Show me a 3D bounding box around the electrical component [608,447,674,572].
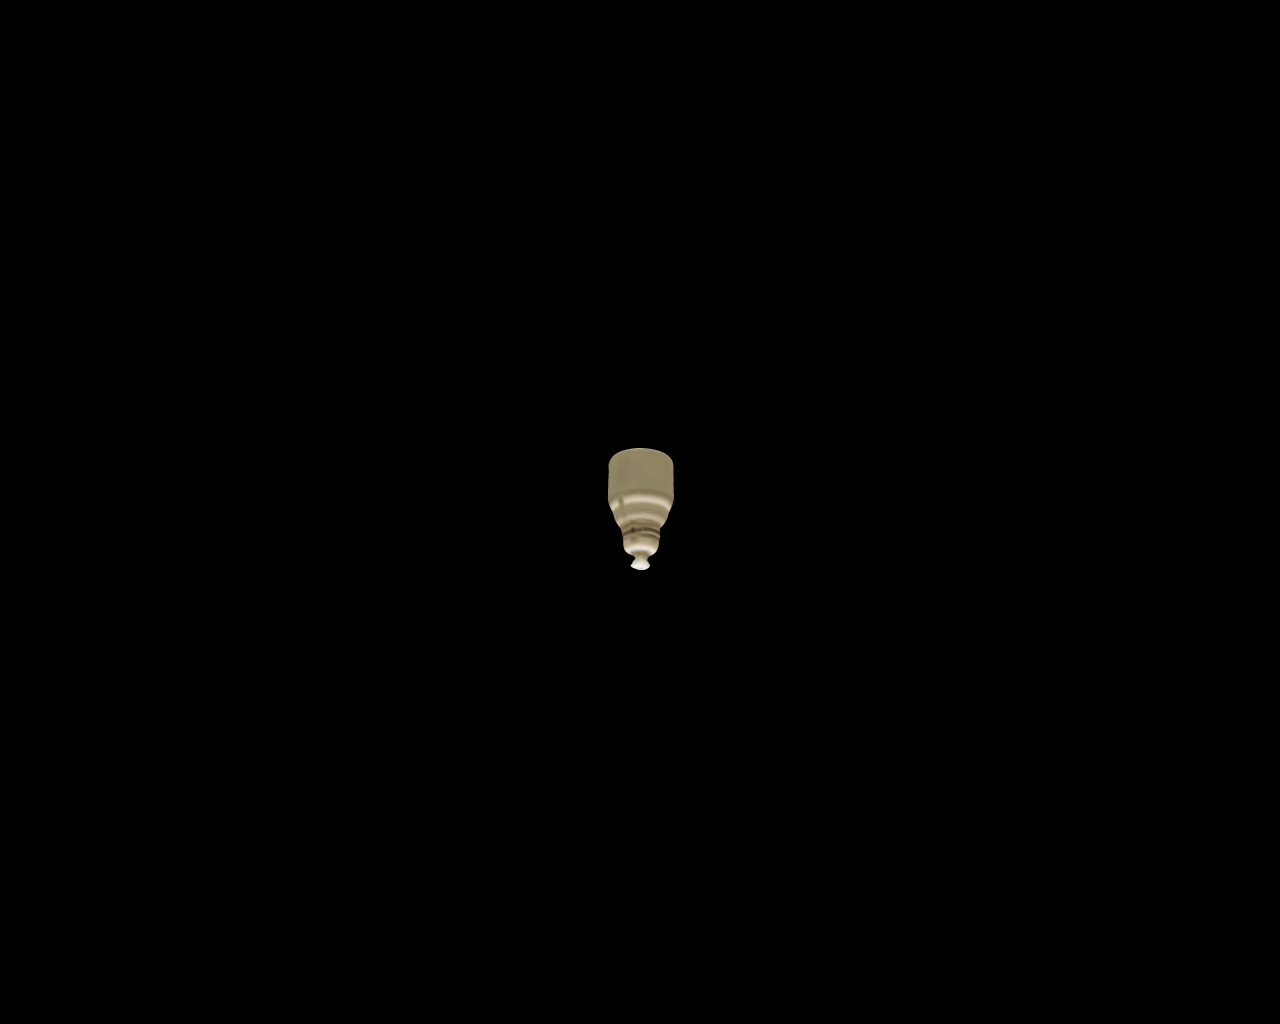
[{"bbox_3d":[0.001,-0.003,0.650,0.040,0.078,0.040,0,-22,0],"label":"electrical component"}]
